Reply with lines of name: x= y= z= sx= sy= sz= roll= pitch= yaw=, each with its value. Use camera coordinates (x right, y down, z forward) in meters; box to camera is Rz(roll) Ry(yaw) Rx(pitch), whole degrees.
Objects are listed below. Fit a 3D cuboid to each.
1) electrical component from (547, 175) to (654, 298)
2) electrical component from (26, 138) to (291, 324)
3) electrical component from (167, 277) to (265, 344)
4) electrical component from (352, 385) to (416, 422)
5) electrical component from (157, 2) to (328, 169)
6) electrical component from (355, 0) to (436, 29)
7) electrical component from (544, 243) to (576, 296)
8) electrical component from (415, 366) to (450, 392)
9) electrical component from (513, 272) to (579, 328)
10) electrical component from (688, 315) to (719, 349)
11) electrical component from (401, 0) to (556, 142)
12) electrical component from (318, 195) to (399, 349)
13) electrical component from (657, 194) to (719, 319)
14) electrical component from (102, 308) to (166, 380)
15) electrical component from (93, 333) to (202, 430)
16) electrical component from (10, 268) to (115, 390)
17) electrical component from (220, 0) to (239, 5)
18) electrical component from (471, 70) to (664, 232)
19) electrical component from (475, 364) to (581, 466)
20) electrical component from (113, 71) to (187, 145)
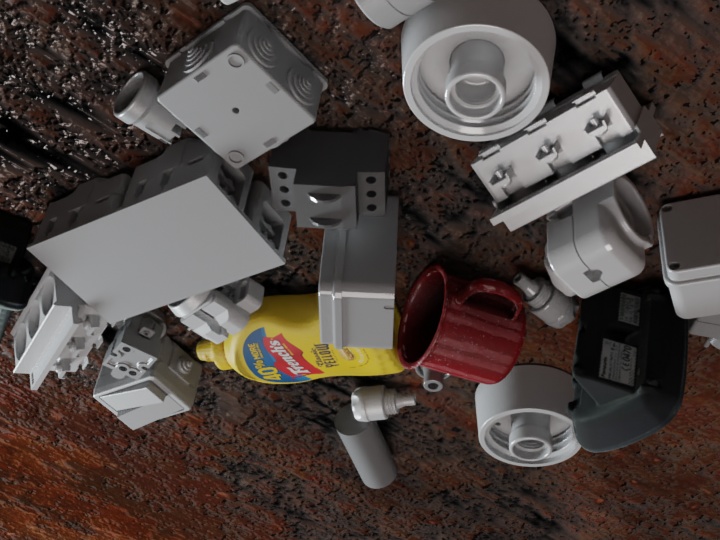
electrical component: x=0.179 y=-0.034 z=0.805 sx=0.059 sy=0.095 sz=0.054 roll=-28 pitch=127 yaw=34
electrical component: x=-0.162 y=-0.033 z=0.885 sx=0.186 sy=0.060 sz=0.105 roll=-18 pitch=132 yaw=26
electrical component: x=-0.132 y=0.025 z=0.947 sx=0.078 sy=0.058 sz=0.057 roll=-30 pitch=129 yaw=34
electrical component: x=0.024 y=0.129 z=1.055 sx=0.061 sy=0.035 sz=0.035 roll=-7 pitch=136 yaw=13
electrical component: x=-0.085 y=-0.129 z=0.776 sx=0.100 sy=0.048 sz=0.100 roll=-26 pitch=128 yaw=32
electrical component: x=0.007 y=-0.218 z=0.661 sx=0.074 sy=0.052 sz=0.138 roll=-26 pitch=128 yaw=32
electrical component: x=0.169 y=-0.012 z=0.870 sx=0.043 sy=0.043 sz=0.062 roll=-13 pitch=133 yaw=22
electrical component: x=0.068 y=0.080 z=0.973 sx=0.043 sy=0.062 sz=0.043 roll=4 pitch=138 yaw=4
electrical component: x=0.156 y=0.022 z=0.916 sx=0.061 sy=0.035 sz=0.035 roll=34 pitch=132 yaw=-23
electrical component: x=0.314 y=0.044 z=0.906 sx=0.083 sy=0.047 sz=0.075 roll=10 pitch=139 yaw=-2
electrical component: x=0.080 y=-0.136 z=0.733 sx=0.108 sy=0.060 sz=0.108 roll=4 pitch=138 yaw=4
electrical component: x=0.000 y=0.000 z=0.858 sx=0.057 sy=0.113 sz=0.078 roll=2 pitch=138 yaw=2
electrical component: x=0.290 y=-0.016 z=0.822 sx=0.113 sy=0.078 sz=0.057 roll=-10 pitch=138 yaw=19
electrical component: x=-0.208 y=0.063 z=1.002 sx=0.048 sy=0.055 sz=0.066 roll=28 pitch=134 yaw=-21
electrical component: x=-0.202 y=0.110 z=1.049 sx=0.096 sy=0.061 sz=0.061 roll=-19 pitch=131 yaw=27
electrical component: x=-0.271 y=0.048 z=0.988 sx=0.063 sy=0.078 sz=0.121 roll=7 pitch=143 yaw=-33
electrical component: x=-0.062 y=-0.201 z=0.700 sx=0.065 sy=0.044 sz=0.044 roll=-10 pitch=135 yaw=12
electrical component: x=0.146 y=-0.087 z=0.774 sx=0.121 sy=0.078 sz=0.063 roll=-28 pitch=105 yaw=33
electrical component: x=0.164 y=0.147 z=1.033 sx=0.108 sy=0.060 sz=0.108 roll=4 pitch=138 yaw=4
electrical component: x=-0.155 y=-0.120 z=0.805 sx=0.046 sy=0.040 sz=0.040 roll=33 pitch=133 yaw=-33
